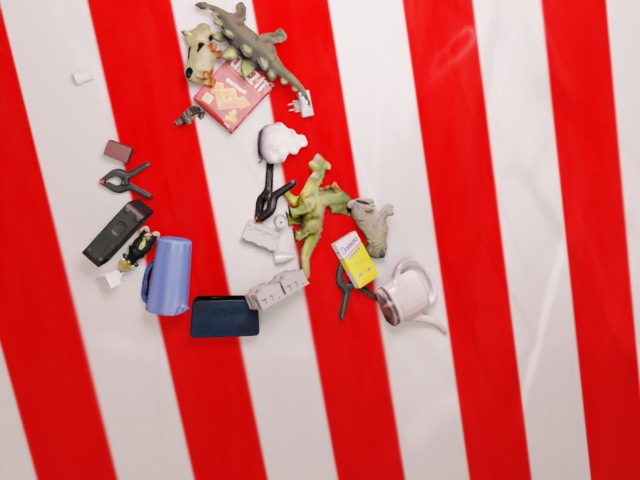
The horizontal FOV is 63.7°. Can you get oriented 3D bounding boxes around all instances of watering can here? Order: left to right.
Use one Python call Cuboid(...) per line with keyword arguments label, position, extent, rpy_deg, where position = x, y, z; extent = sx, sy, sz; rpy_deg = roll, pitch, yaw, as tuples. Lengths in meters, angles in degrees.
Cuboid(label="watering can", position=(0.324, 0.230, 1.810), extent=(0.226, 0.104, 0.343), rpy_deg=(-27, 107, -15))

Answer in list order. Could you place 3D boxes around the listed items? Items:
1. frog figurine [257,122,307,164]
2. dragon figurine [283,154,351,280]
Cuboid(label="frog figurine", position=(-0.122, -0.313, 1.673), extent=(0.159, 0.120, 0.140), rpy_deg=(1, 66, 0))
Cuboid(label="dragon figurine", position=(0.005, -0.087, 1.736), extent=(0.244, 0.123, 0.405), rpy_deg=(-17, 108, -14))
